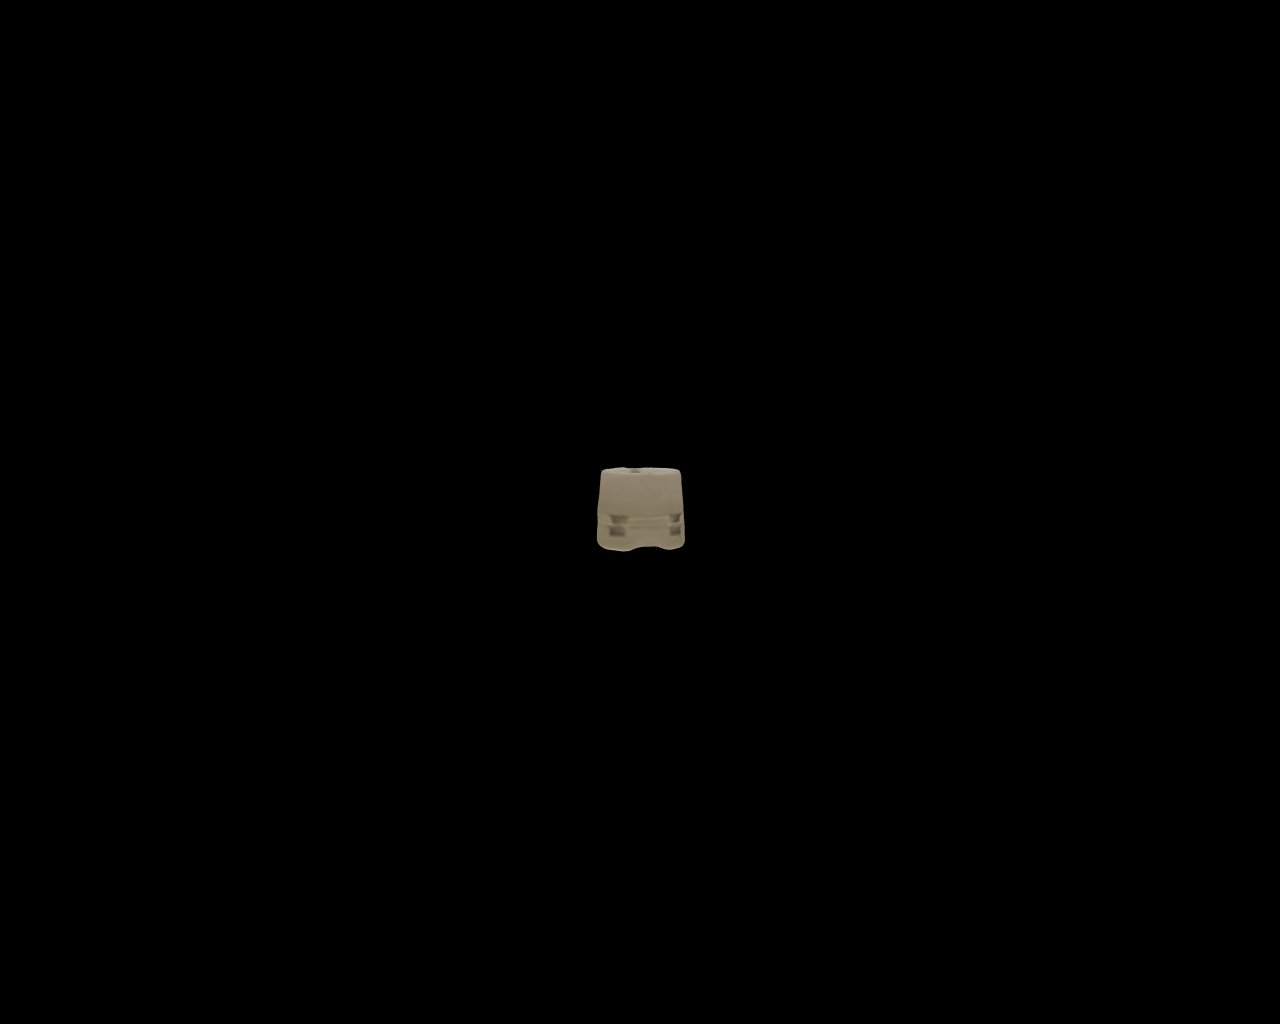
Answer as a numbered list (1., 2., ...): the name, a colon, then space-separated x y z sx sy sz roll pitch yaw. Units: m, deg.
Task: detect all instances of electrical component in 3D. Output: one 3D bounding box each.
1. electrical component: 0.001 -0.003 0.650 0.055 0.047 0.055 0 7 0
